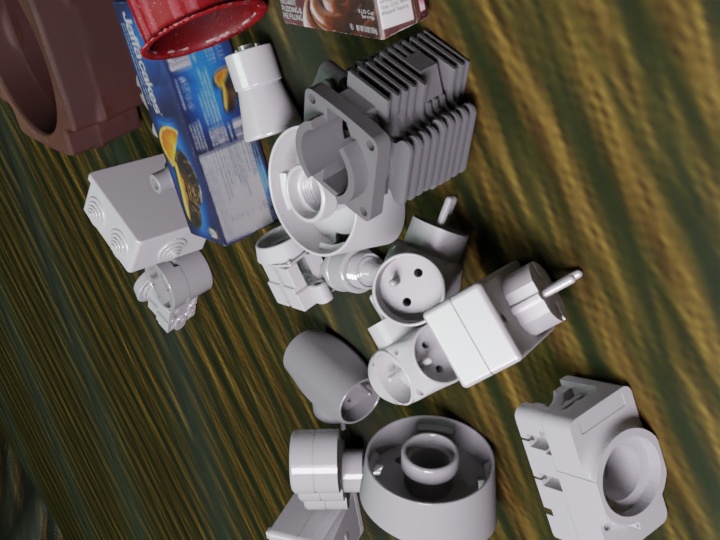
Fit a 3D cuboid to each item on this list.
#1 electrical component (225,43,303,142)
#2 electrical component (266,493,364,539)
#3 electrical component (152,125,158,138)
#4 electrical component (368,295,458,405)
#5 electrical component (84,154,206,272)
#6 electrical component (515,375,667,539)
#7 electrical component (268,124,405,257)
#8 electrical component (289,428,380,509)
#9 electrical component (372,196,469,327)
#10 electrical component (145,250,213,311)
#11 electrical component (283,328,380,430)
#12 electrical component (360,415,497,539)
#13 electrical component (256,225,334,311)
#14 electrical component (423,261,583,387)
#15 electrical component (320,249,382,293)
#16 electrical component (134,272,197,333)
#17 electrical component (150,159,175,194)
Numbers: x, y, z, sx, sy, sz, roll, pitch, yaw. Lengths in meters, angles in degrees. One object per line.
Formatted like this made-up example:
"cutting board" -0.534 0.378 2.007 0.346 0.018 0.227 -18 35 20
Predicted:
"electrical component" -0.071 -0.128 0.766 0.044 0.044 0.065 0 110 60
"electrical component" -0.033 0.237 0.991 0.061 0.096 0.061 7 125 25
"electrical component" -0.153 -0.145 0.891 0.044 0.044 0.065 37 139 39
"electrical component" 0.031 0.050 0.748 0.079 0.044 0.077 60 153 3
"electrical component" -0.192 -0.052 0.981 0.099 0.100 0.048 51 138 20
"electrical component" 0.136 0.113 0.619 0.056 0.050 0.089 5 119 58
"electrical component" -0.015 -0.058 0.733 0.099 0.064 0.099 22 121 42
"electrical component" -0.015 0.170 0.914 0.138 0.074 0.052 79 -170 -69
"electrical component" 0.042 -0.008 0.657 0.044 0.077 0.079 22 99 10
"electrical component" -0.178 0.006 1.062 0.055 0.047 0.055 40 146 36
"electrical component" -0.022 0.099 0.884 0.077 0.043 0.079 37 145 38
"electrical component" 0.049 0.150 0.756 0.099 0.099 0.064 35 136 41
"electrical component" -0.051 -0.004 0.840 0.066 0.048 0.055 14 133 56
"electrical component" 0.089 0.020 0.600 0.076 0.083 0.047 -31 86 24
"electrical component" 0.000 0.000 0.767 0.061 0.035 0.035 9 122 54
"electrical component" -0.204 0.027 1.129 0.055 0.048 0.066 45 149 15
"electrical component" -0.147 -0.084 0.911 0.048 0.062 0.048 40 146 35
